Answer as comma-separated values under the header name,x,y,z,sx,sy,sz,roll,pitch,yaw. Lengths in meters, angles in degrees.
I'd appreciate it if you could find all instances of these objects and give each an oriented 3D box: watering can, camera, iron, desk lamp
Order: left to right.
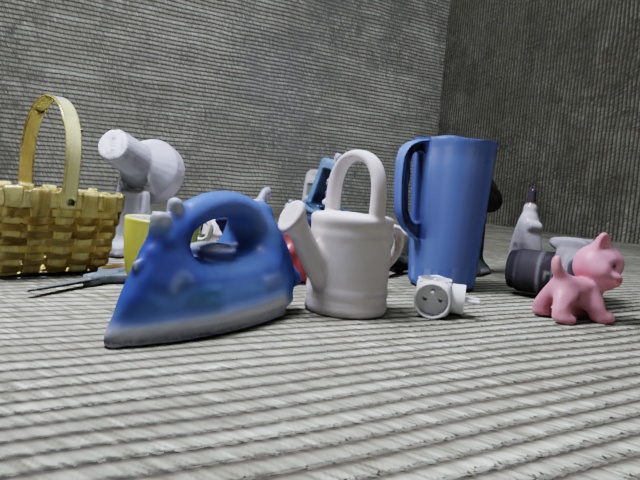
name,x,y,z,sx,sy,sz,roll,pitch,yaw
desk lamp,-0.339,-0.086,1.036,0.117,0.213,0.203,6,6,12
iron,-0.114,0.014,0.582,0.118,0.141,0.259,7,6,24
watering can,0.033,-0.010,0.680,0.100,0.194,0.173,8,7,32
camera,0.371,0.043,0.900,0.136,0.101,0.144,8,7,32

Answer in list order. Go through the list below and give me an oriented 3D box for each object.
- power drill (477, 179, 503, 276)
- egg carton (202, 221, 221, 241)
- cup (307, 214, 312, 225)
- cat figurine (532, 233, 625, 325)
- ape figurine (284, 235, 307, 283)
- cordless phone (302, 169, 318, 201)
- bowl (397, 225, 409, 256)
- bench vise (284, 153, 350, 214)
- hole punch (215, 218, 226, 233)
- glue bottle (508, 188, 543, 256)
name,x,y,z,sx,sy,sz,roll,pitch,yaw
power drill,0.296,-0.039,1.117,0.075,0.208,0.230,8,7,31
egg carton,-0.217,-0.014,1.142,0.107,0.069,0.150,5,6,0
cup,0.009,0.004,1.025,0.091,0.095,0.118,5,6,6
cat figurine,0.349,0.047,0.754,0.128,0.118,0.067,2,6,-24
ape figurine,-0.050,0.016,0.860,0.076,0.092,0.078,7,6,22
cordless phone,0.015,-0.081,1.429,0.147,0.185,0.094,6,6,16
bowl,0.141,0.009,1.185,0.167,0.075,0.167,5,6,0
bench vise,-0.014,-0.088,1.297,0.206,0.220,0.122,8,7,29
hole punch,-0.117,0.001,0.965,0.108,0.091,0.101,7,6,22
glue bottle,0.369,-0.006,1.019,0.037,0.173,0.078,4,6,-9
